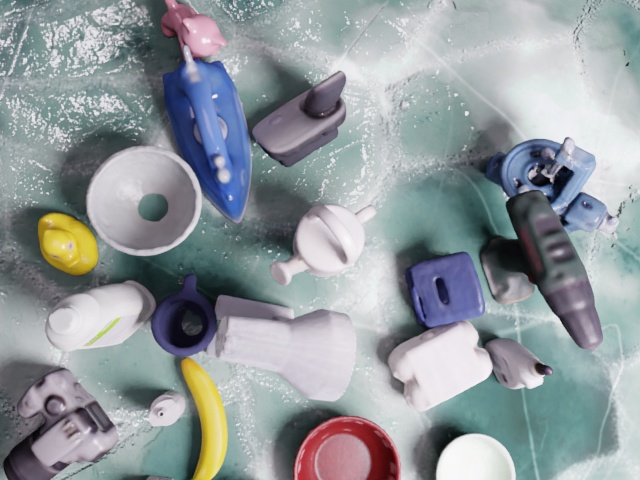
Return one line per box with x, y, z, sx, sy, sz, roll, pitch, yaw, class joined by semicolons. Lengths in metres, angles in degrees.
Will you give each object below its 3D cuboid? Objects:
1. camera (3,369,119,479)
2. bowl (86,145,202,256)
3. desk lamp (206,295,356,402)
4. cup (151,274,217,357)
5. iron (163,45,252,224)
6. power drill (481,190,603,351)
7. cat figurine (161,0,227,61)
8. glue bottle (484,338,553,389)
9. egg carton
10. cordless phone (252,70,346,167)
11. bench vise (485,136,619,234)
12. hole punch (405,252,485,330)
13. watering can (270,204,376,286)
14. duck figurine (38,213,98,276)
-0.385;0.277;0.810;0.137;0.100;0.143;-38;88;-8;camera
-0.260;-0.055;0.875;0.167;0.074;0.167;1;83;-5;bowl
-0.063;0.145;0.799;0.203;0.213;0.118;11;82;-4;desk lamp
-0.194;0.110;0.851;0.091;0.095;0.118;5;83;-4;cup
-0.162;-0.157;0.862;0.118;0.141;0.258;-18;85;-7;iron
0.320;0.046;0.848;0.075;0.208;0.230;-18;85;-7;power drill
-0.200;-0.330;0.891;0.067;0.117;0.128;-38;88;-8;cat figurine
0.299;0.187;0.848;0.037;0.173;0.078;-20;85;-7;glue bottle
0.186;0.191;0.889;0.150;0.069;0.107;-26;86;-8;egg carton
-0.027;-0.191;0.857;0.148;0.185;0.094;-38;87;-8;cordless phone
0.375;-0.092;0.864;0.207;0.219;0.121;16;82;-3;bench vise
0.193;0.080;0.892;0.101;0.091;0.109;-15;85;-7;hole punch
0.009;0.005;0.832;0.101;0.194;0.173;33;82;0;watering can
-0.385;0.003;0.851;0.077;0.086;0.104;-37;87;-8;duck figurine
